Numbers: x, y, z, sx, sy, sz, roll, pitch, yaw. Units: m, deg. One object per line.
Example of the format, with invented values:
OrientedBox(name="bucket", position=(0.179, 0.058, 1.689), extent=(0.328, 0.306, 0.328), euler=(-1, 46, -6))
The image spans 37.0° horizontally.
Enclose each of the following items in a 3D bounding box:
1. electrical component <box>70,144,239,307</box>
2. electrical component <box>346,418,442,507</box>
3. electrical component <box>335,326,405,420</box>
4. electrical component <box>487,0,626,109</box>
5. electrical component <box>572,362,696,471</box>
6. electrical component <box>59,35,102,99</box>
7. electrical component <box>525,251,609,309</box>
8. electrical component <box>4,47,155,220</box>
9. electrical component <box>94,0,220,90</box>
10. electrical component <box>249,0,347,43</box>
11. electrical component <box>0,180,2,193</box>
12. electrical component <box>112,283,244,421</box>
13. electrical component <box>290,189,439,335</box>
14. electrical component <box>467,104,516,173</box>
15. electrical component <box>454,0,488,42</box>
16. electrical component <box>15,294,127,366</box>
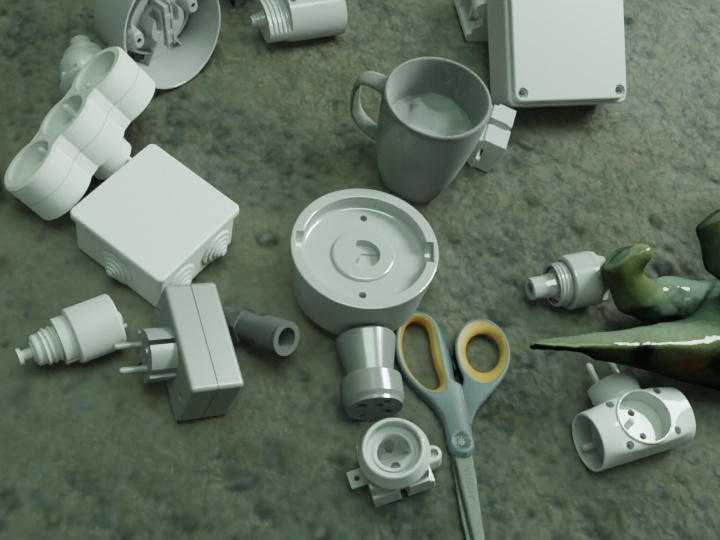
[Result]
OrientedBox(name="electrical component", position=(-0.152, -0.031, 0.798), extent=(0.100, 0.048, 0.099), euler=(36, 59, 11))
OrientedBox(name="electrical component", position=(0.023, 0.128, 0.724), extent=(0.066, 0.055, 0.048), euler=(-18, 62, -5))
OrientedBox(name="electrical component", position=(0.007, 0.074, 0.767), extent=(0.045, 0.045, 0.055), euler=(-1, 59, -12))
OrientedBox(name="electrical component", position=(0.170, -0.196, 0.932), extent=(0.109, 0.056, 0.108), euler=(-4, 94, -14))
OrientedBox(name="electrical component", position=(0.192, 0.100, 0.787), extent=(0.077, 0.044, 0.079), euler=(-13, 62, -18))
OrientedBox(name="electrical component", position=(-0.222, -0.163, 0.869), extent=(0.048, 0.048, 0.062), euler=(-9, 53, -16))
OrientedBox(name="electrical component", position=(0.160, 0.010, 0.838), extent=(0.062, 0.043, 0.043), euler=(-10, 61, -15))
OrientedBox(name="electrical component", position=(-0.200, -0.094, 0.820), extent=(0.052, 0.073, 0.138), euler=(12, 64, 46))
OrientedBox(name="electrical component", position=(-0.165, -0.205, 0.876), extent=(0.064, 0.099, 0.099), euler=(38, 59, 20))
OrientedBox(name="electrical component", position=(-0.056, -0.221, 0.937), extent=(0.081, 0.043, 0.043), euler=(-13, 62, -18))
OrientedBox(name="electrical component", position=(-0.295, -0.084, 0.806), extent=(0.040, 0.040, 0.078), euler=(-12, 62, -18))
OrientedBox(name="electrical component", position=(-0.131, 0.057, 0.739), extent=(0.076, 0.047, 0.083), euler=(-4, 59, -28))
OrientedBox(name="electrical component", position=(0.000, 0.000, 0.800), extent=(0.108, 0.060, 0.108), euler=(4, 54, -6))
OrientedBox(name="electrical component", position=(0.095, -0.118, 0.903), extent=(0.055, 0.048, 0.066), euler=(23, 57, -6))
OrientedBox(name="electrical component", position=(0.138, -0.248, 0.988), extent=(0.089, 0.050, 0.055), euler=(-4, 61, -14))
OrientedBox(name="electrical component", position=(-0.199, 0.046, 0.745), extent=(0.078, 0.040, 0.040), euler=(-22, 65, -23))
